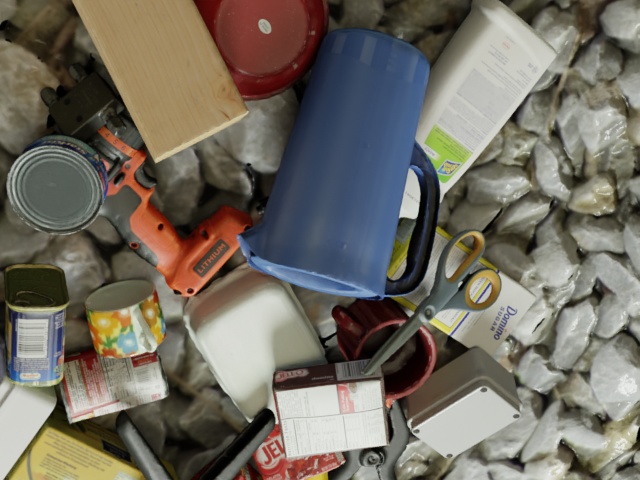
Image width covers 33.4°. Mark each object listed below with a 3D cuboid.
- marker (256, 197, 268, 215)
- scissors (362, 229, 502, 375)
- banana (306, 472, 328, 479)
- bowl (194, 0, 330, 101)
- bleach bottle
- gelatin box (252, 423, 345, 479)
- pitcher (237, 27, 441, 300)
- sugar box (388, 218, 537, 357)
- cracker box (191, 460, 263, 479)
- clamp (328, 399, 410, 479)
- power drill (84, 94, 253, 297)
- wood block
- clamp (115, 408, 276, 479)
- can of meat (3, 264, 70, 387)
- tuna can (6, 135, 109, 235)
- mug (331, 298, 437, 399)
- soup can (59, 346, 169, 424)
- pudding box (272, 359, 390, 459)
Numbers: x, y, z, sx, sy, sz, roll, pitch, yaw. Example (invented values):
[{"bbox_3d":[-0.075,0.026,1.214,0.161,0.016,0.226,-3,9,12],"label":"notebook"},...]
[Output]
[{"bbox_3d":[-0.011,-0.057,1.092,0.121,0.020,0.020,-28,115,-6],"label":"marker"},{"bbox_3d":[0.125,0.080,1.104,0.096,0.016,0.201,42,70,-25],"label":"scissors"},{"bbox_3d":[0.002,0.241,1.178,0.037,0.070,0.198,1,102,-56],"label":"banana"},{"bbox_3d":[-0.061,-0.204,1.003,0.162,0.055,0.162,-6,111,-16],"label":"bowl"},{"bbox_3d":[0.126,-0.120,1.090,0.102,0.068,0.251,34,99,-24],"label":"bleach bottle"},{"bbox_3d":[-0.028,0.225,1.152,0.089,0.030,0.073,-27,84,14],"label":"gelatin box"},{"bbox_3d":[0.034,-0.067,1.012,0.149,0.145,0.243,30,73,-62],"label":"pitcher"},{"bbox_3d":[0.144,0.050,1.167,0.176,0.048,0.093,34,96,-28],"label":"sugar box"},{"bbox_3d":[-0.088,0.362,1.192,0.164,0.072,0.213,-41,115,0],"label":"cracker box"},{"bbox_3d":[0.065,0.250,1.217,0.120,0.039,0.171,18,106,-20],"label":"clamp"},{"bbox_3d":[-0.156,-0.048,1.030,0.187,0.057,0.184,40,97,-23],"label":"power drill"},{"bbox_3d":[-0.151,-0.181,0.929,0.090,0.090,0.206,-28,95,-7],"label":"wood block"},{"bbox_3d":[-0.145,0.260,1.083,0.164,0.036,0.210,11,103,-24],"label":"clamp"},{"bbox_3d":[-0.272,0.080,1.015,0.057,0.102,0.084,1,111,-18],"label":"can of meat"},{"bbox_3d":[-0.233,-0.050,0.955,0.086,0.033,0.086,0,115,0],"label":"tuna can"},{"bbox_3d":[0.058,0.105,1.139,0.117,0.081,0.093,32,97,-25],"label":"mug"},{"bbox_3d":[-0.209,0.139,1.074,0.102,0.068,0.068,-14,113,-13],"label":"soup can"},{"bbox_3d":[0.012,0.173,1.093,0.113,0.039,0.090,-6,119,2],"label":"pudding box"}]
